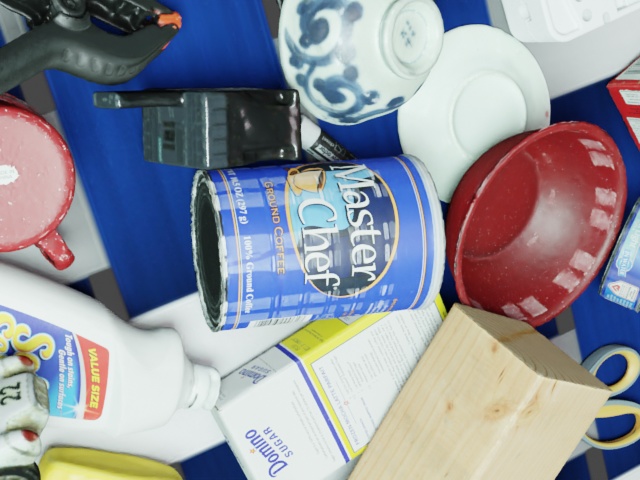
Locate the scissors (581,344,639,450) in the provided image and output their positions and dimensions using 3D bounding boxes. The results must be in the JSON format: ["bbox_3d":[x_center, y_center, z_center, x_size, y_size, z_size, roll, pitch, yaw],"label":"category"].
[{"bbox_3d":[0.183,0.123,0.843,0.201,0.016,0.096,10,94,-26],"label":"scissors"}]

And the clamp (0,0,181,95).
[{"bbox_3d":[-0.152,-0.117,0.604,0.171,0.039,0.120,5,65,-38],"label":"clamp"}]

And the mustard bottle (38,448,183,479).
[{"bbox_3d":[-0.155,0.235,0.688,0.096,0.058,0.191,15,93,-25],"label":"mustard bottle"}]

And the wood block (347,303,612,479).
[{"bbox_3d":[0.092,0.158,0.732,0.090,0.090,0.206,17,108,-43],"label":"wood block"}]

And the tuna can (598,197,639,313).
[{"bbox_3d":[0.244,0.010,0.813,0.034,0.086,0.086,24,89,18],"label":"tuna can"}]

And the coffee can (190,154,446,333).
[{"bbox_3d":[-0.004,0.001,0.679,0.140,0.103,0.103,-5,102,-15],"label":"coffee can"}]

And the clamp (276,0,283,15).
[{"bbox_3d":[-0.055,-0.234,0.655,0.164,0.036,0.210,6,96,-36],"label":"clamp"}]

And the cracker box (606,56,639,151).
[{"bbox_3d":[0.346,-0.085,0.847,0.164,0.072,0.213,-40,113,-12],"label":"cracker box"}]

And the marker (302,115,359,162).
[{"bbox_3d":[0.027,-0.045,0.741,0.121,0.020,0.020,36,84,-25],"label":"marker"}]

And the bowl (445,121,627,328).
[{"bbox_3d":[0.143,-0.016,0.765,0.161,0.055,0.162,-17,122,-29],"label":"bowl"}]

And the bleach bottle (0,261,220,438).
[{"bbox_3d":[-0.175,0.060,0.645,0.250,0.068,0.102,16,100,-28],"label":"bleach bottle"}]

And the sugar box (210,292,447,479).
[{"bbox_3d":[0.015,0.101,0.748,0.176,0.048,0.093,-30,112,-14],"label":"sugar box"}]

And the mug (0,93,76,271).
[{"bbox_3d":[-0.181,-0.029,0.616,0.093,0.082,0.117,-37,112,-14],"label":"mug"}]
